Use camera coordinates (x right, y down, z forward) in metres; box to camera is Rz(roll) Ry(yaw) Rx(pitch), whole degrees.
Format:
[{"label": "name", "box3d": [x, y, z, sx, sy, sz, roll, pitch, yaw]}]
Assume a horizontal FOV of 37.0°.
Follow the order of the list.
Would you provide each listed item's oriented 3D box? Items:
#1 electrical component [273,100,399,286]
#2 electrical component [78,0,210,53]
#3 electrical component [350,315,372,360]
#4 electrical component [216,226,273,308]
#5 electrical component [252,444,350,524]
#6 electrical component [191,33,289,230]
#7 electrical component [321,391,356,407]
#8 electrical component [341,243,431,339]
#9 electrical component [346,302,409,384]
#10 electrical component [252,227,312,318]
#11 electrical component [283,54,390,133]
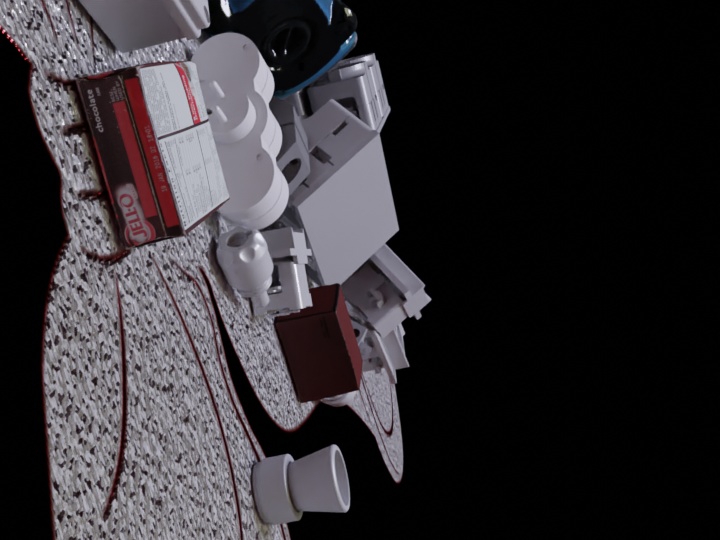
[{"label": "electrical component", "box3d": [-0.027, -0.059, 0.890, 0.062, 0.089, 0.150, 40, -16, 25]}, {"label": "electrical component", "box3d": [-0.128, -0.191, 0.576, 0.108, 0.056, 0.108, 58, 21, -68]}, {"label": "electrical component", "box3d": [-0.021, 0.060, 0.962, 0.048, 0.066, 0.055, -62, 175, -6]}, {"label": "electrical component", "box3d": [-0.076, 0.001, 0.737, 0.035, 0.035, 0.061, -93, 171, -46]}, {"label": "electrical component", "box3d": [-0.038, 0.142, 0.710, 0.045, 0.055, 0.045, -12, 90, -82]}, {"label": "electrical component", "box3d": [-0.088, -0.103, 0.737, 0.073, 0.052, 0.138, 57, 22, -68]}, {"label": "electrical component", "box3d": [-0.024, 0.102, 0.945, 0.061, 0.035, 0.035, 38, 40, -75]}, {"label": "electrical component", "box3d": [0.000, 0.000, 0.995, 0.121, 0.063, 0.078, 47, -5, 22]}, {"label": "electrical component", "box3d": [0.006, 0.058, 1.118, 0.121, 0.063, 0.078, 68, 13, -52]}, {"label": "electrical component", "box3d": [-0.062, 0.003, 0.806, 0.081, 0.042, 0.063, -7, 89, -81]}, {"label": "electrical component", "box3d": [-0.035, -0.154, 0.991, 0.186, 0.105, 0.060, -73, 149, -74]}]
